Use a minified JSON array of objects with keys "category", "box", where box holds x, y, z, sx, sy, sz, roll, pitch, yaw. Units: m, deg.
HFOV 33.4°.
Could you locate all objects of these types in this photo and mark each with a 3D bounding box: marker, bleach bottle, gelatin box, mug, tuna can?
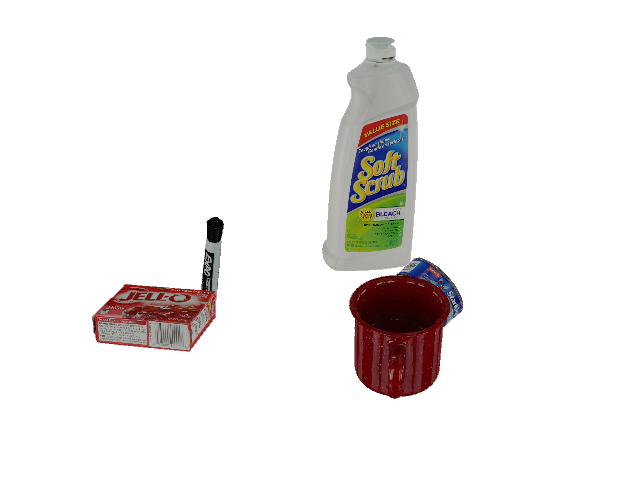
[{"category":"marker","box":[-0.122,0.022,1.203,0.020,0.121,0.020,6,41,-5]},{"category":"bleach bottle","box":[0.054,-0.093,1.153,0.102,0.251,0.068,-3,25,-7]},{"category":"gelatin box","box":[-0.145,0.066,0.937,0.089,0.030,0.073,4,20,12]},{"category":"mug","box":[0.072,0.099,0.993,0.093,0.081,0.117,1,34,3]},{"category":"tuna can","box":[0.129,0.065,1.287,0.033,0.086,0.086,-39,16,-21]}]
